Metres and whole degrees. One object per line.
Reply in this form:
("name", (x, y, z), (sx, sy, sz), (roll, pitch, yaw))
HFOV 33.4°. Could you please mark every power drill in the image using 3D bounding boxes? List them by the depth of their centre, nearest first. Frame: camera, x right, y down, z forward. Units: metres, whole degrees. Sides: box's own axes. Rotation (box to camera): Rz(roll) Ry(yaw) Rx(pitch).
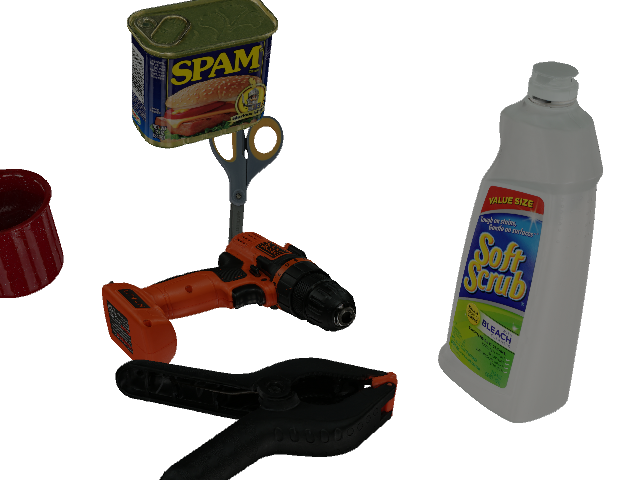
("power drill", (-0.084, 0.057, 0.947), (0.187, 0.057, 0.185), (-17, 25, -29))

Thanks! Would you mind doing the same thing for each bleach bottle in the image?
("bleach bottle", (0.139, -0.002, 0.732), (0.068, 0.251, 0.103), (-16, 34, -28))

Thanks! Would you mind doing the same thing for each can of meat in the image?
("can of meat", (-0.085, -0.120, 0.761), (0.101, 0.084, 0.057), (-17, 49, -26))

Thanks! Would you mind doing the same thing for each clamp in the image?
("clamp", (-0.031, 0.107, 0.628), (0.171, 0.039, 0.120), (-3, 35, -12))

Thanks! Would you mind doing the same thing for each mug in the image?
("mug", (-0.278, -0.011, 0.949), (0.093, 0.081, 0.117), (-14, 42, -10))

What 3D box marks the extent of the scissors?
("scissors", (-0.077, -0.060, 1.225), (0.096, 0.202, 0.016), (-11, -7, -15))
